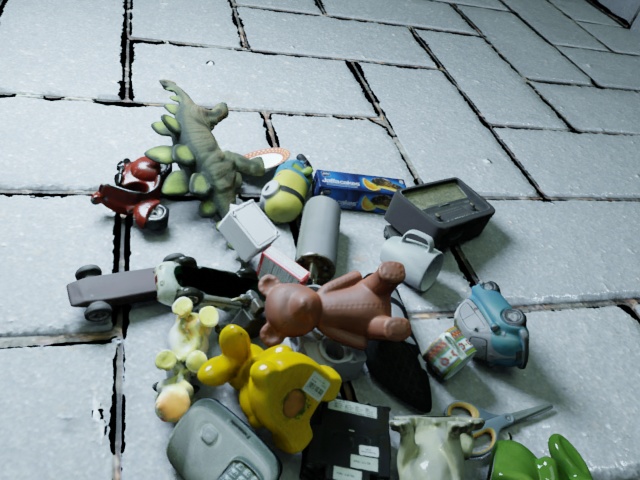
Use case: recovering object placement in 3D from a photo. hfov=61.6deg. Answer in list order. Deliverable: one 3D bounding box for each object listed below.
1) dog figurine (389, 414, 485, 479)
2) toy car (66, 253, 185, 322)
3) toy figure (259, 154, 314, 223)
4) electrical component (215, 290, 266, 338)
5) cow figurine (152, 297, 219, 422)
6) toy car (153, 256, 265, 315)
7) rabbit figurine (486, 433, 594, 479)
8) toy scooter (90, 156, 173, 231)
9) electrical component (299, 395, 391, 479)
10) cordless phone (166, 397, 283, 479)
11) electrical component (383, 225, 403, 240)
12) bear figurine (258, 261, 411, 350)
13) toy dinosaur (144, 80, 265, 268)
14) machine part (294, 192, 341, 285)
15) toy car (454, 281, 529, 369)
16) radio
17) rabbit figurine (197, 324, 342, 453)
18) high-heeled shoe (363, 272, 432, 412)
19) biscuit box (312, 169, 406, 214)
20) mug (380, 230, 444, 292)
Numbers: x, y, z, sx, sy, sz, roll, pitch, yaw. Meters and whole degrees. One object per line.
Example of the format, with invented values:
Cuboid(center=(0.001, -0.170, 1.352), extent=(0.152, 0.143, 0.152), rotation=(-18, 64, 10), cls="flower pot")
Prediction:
Cuboid(center=(0.156, 0.332, 0.707), extent=(0.172, 0.121, 0.190), rotation=(19, 66, -57), cls="dog figurine")
Cuboid(center=(-0.289, 0.075, 0.849), extent=(0.202, 0.053, 0.089), rotation=(-10, 59, -32), cls="toy car")
Cuboid(center=(-0.059, -0.107, 1.096), extent=(0.089, 0.082, 0.180), rotation=(20, 39, 9), cls="toy figure")
Cuboid(center=(-0.115, 0.120, 0.828), extent=(0.045, 0.102, 0.078), rotation=(47, 27, 21), cls="electrical component")
Cuboid(center=(-0.195, 0.174, 0.756), extent=(0.068, 0.098, 0.167), rotation=(15, 60, -9), cls="cow figurine")
Cuboid(center=(-0.165, 0.077, 0.850), extent=(0.201, 0.056, 0.073), rotation=(15, 44, -41), cls="toy car")
Cuboid(center=(0.310, 0.341, 0.712), extent=(0.170, 0.121, 0.159), rotation=(14, 18, 19), cls="rabbit figurine")
Cuboid(center=(-0.346, -0.095, 0.994), extent=(0.135, 0.075, 0.184), rotation=(7, 46, -18), cls="toy scooter")
Cuboid(center=(0.035, 0.284, 0.725), extent=(0.115, 0.058, 0.134), rotation=(13, 42, -1), cls="electrical component")
Cuboid(center=(-0.150, 0.296, 0.637), extent=(0.147, 0.088, 0.184), rotation=(36, 49, 20), cls="cordless phone")
Cuboid(center=(0.162, -0.010, 1.105), extent=(0.063, 0.021, 0.094), rotation=(2, 44, -15), cls="electrical component")
Cuboid(center=(0.014, 0.094, 0.775), extent=(0.196, 0.132, 0.120), rotation=(6, 71, -18), cls="bear figurine")
Cuboid(center=(-0.214, -0.134, 1.025), extent=(0.198, 0.105, 0.471), rotation=(-14, 67, -48), cls="toy dinosaur")
Cuboid(center=(-0.002, -0.003, 1.006), extent=(0.079, 0.079, 0.243), rotation=(12, 41, -5), cls="machine part")
Cuboid(center=(0.283, 0.147, 0.920), extent=(0.103, 0.109, 0.162), rotation=(-14, 39, -7), cls="toy car")
Cuboid(center=(0.256, -0.056, 1.126), extent=(0.229, 0.073, 0.131), rotation=(-17, 51, -41), cls="radio")
Cuboid(center=(-0.085, 0.188, 0.725), extent=(0.162, 0.122, 0.173), rotation=(34, -11, -30), cls="rabbit figurine")
Cuboid(center=(0.131, 0.163, 0.898), extent=(0.145, 0.086, 0.249), rotation=(5, 52, -58), cls="high-heeled shoe")
Cuboid(center=(0.085, -0.101, 1.150), extent=(0.203, 0.059, 0.063), rotation=(5, 43, -13), cls="biscuit box")
Cuboid(center=(0.168, 0.029, 1.010), extent=(0.107, 0.109, 0.081), rotation=(26, 45, 30), cls="mug")
